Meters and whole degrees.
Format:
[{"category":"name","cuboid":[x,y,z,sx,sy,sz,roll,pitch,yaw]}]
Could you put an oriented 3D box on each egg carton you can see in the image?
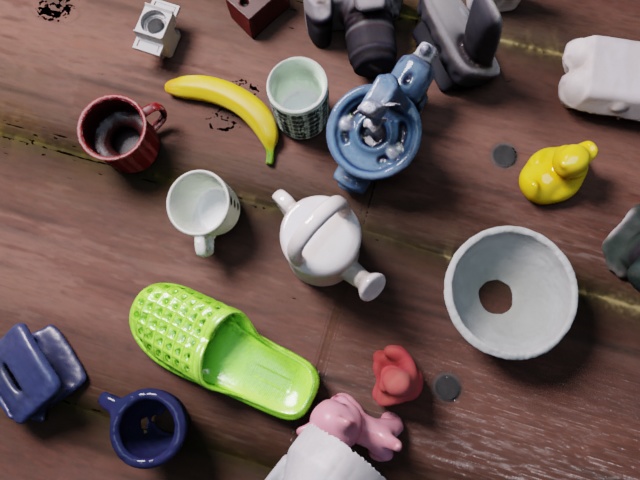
[{"category":"egg carton","cuboid":[0.408,-0.221,0.793,0.150,0.069,0.107,9,80,3]}]

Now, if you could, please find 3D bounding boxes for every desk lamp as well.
[{"category":"desk lamp","cuboid":[-0.018,0.306,0.635,0.118,0.213,0.203,38,83,8]}]

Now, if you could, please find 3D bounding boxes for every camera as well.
[{"category":"camera","cuboid":[0.052,-0.306,0.802,0.143,0.101,0.137,-7,79,0]}]

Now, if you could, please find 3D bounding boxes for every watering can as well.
[{"category":"watering can","cuboid":[0.008,0.001,0.700,0.172,0.194,0.101,23,81,6]}]

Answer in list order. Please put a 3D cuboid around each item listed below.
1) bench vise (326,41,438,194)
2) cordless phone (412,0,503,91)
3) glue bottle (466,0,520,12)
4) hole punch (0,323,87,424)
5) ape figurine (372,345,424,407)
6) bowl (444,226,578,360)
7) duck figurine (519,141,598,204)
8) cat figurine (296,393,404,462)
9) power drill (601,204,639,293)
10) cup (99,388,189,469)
[{"category":"bench vise","cuboid":[0.076,-0.175,0.717,0.121,0.220,0.207,14,80,4]},{"category":"cordless phone","cuboid":[0.191,-0.292,0.753,0.094,0.185,0.147,-27,80,-3]},{"category":"glue bottle","cuboid":[0.251,-0.370,0.771,0.078,0.173,0.037,-3,79,1]},{"category":"hole punch","cuboid":[-0.374,0.173,0.731,0.101,0.091,0.108,-36,81,-5]},{"category":"ape figurine","cuboid":[0.095,0.175,0.718,0.076,0.092,0.078,35,82,7]},{"category":"bowl","cuboid":[0.238,0.069,0.742,0.167,0.075,0.167,0,80,2]},{"category":"duck figurine","cuboid":[0.322,-0.096,0.764,0.104,0.086,0.077,-32,80,-4]},{"category":"cat figurine","cuboid":[0.040,0.230,0.696,0.127,0.118,0.067,19,81,5]},{"category":"power drill","cuboid":[0.437,-0.019,0.685,0.075,0.208,0.230,41,83,8]},{"category":"cup","cuboid":[-0.213,0.223,0.716,0.117,0.095,0.092,29,82,7]}]
